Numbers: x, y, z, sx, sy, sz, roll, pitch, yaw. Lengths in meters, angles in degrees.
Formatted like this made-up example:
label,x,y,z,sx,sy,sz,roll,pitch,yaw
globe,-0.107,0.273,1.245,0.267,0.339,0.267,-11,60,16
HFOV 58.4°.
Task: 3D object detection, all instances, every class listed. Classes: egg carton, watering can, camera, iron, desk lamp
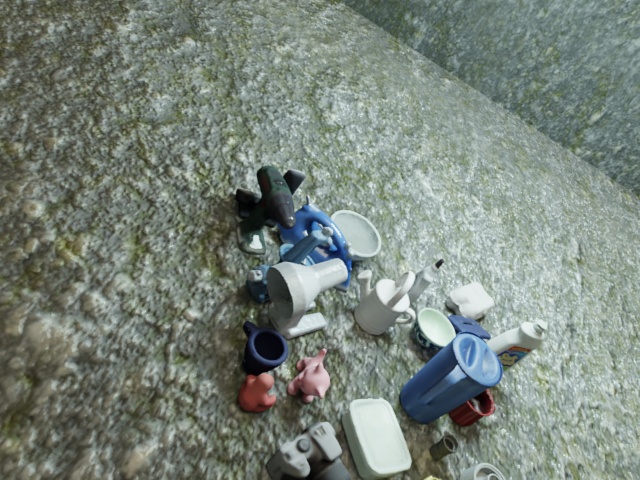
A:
label,x,y,z,sx,sy,sz,roll,pitch,yaw
egg carton,0.450,0.187,1.711,0.151,0.069,0.107,-14,61,-43
watering can,0.168,0.146,1.445,0.173,0.194,0.101,21,42,-18
camera,-0.005,0.437,1.107,0.144,0.100,0.136,-18,64,-45
iron,0.014,0.005,1.508,0.258,0.141,0.119,45,40,9
desk lamp,-0.041,0.125,1.295,0.204,0.213,0.117,-10,58,-42

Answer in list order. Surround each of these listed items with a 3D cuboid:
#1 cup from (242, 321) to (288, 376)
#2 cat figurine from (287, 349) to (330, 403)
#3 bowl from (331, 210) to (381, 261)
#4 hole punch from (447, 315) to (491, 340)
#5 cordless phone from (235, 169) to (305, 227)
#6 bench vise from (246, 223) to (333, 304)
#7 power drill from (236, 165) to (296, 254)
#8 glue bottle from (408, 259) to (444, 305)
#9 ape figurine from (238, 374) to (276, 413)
label,x,y,z,sx,sy,sz,roll,pitch,yaw
cup,-0.134,0.236,1.211,0.117,0.095,0.092,47,40,12
cat figurine,-0.012,0.291,1.231,0.067,0.117,0.128,30,40,-8
bowl,0.085,0.000,1.618,0.168,0.074,0.167,20,42,-19
hole punch,0.404,0.252,1.596,0.109,0.091,0.101,11,46,-29
cordless phone,-0.130,-0.134,1.502,0.148,0.185,0.094,13,45,-26
bench vise,-0.062,0.061,1.337,0.121,0.219,0.208,44,40,8
power drill,-0.131,-0.063,1.415,0.076,0.208,0.229,9,47,-30
glue bottle,0.289,0.108,1.587,0.037,0.173,0.078,31,40,-8
ape figurine,-0.122,0.303,1.158,0.076,0.092,0.077,-13,60,-43
